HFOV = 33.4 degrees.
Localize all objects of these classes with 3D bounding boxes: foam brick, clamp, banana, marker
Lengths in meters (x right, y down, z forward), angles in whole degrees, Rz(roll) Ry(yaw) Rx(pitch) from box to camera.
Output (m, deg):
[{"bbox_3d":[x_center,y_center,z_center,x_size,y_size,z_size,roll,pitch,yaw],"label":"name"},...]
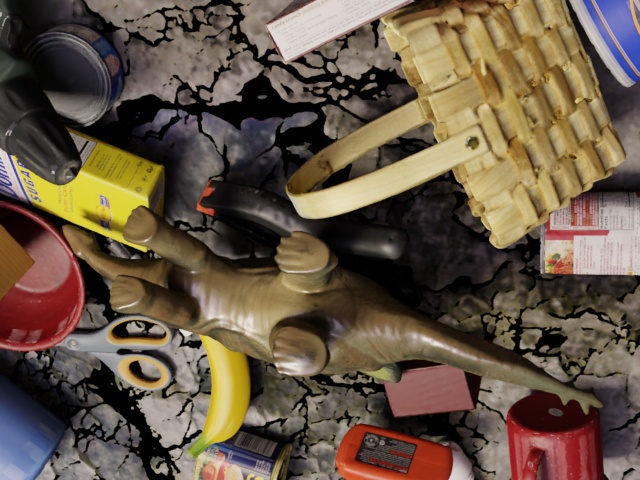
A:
[{"bbox_3d":[0.100,0.123,0.964,0.078,0.053,0.051,-9,115,19],"label":"foam brick"},{"bbox_3d":[-0.006,0.001,0.915,0.210,0.036,0.164,19,163,23],"label":"clamp"},{"bbox_3d":[-0.100,0.113,1.009,0.037,0.069,0.198,18,119,52],"label":"banana"},{"bbox_3d":[-0.159,0.041,1.010,0.020,0.020,0.121,-33,105,27],"label":"marker"}]

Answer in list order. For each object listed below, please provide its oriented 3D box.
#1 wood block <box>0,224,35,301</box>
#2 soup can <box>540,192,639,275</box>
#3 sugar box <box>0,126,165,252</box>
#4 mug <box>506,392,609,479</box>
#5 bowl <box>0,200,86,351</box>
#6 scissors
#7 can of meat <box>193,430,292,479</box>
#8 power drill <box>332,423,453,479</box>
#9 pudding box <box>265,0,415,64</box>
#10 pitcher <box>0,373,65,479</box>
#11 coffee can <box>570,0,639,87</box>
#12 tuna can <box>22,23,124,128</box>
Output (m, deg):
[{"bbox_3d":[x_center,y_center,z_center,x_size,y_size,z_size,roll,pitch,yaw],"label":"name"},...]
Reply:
[{"bbox_3d":[-0.362,-0.016,0.925,0.090,0.090,0.206,-33,106,26],"label":"wood block"},{"bbox_3d":[0.229,-0.006,0.855,0.102,0.068,0.068,1,117,14],"label":"soup can"},{"bbox_3d":[-0.225,-0.058,0.943,0.176,0.048,0.093,19,147,2],"label":"sugar box"},{"bbox_3d":[0.203,0.192,0.941,0.093,0.117,0.081,5,114,34],"label":"mug"},{"bbox_3d":[-0.288,0.024,1.014,0.162,0.055,0.162,6,118,11],"label":"bowl"},{"bbox_3d":[-0.231,0.116,1.070,0.202,0.016,0.096,-10,114,20],"label":"scissors"},{"bbox_3d":[-0.080,0.240,1.072,0.084,0.057,0.102,17,119,9],"label":"can of meat"},{"bbox_3d":[0.083,0.264,1.016,0.184,0.057,0.188,11,133,13],"label":"power drill"},{"bbox_3d":[0.022,-0.181,0.806,0.114,0.090,0.039,-24,108,24],"label":"pudding box"},{"bbox_3d":[-0.388,0.166,1.084,0.242,0.149,0.145,37,103,-10],"label":"pitcher"},{"bbox_3d":[0.252,-0.184,0.736,0.140,0.102,0.103,-29,107,25],"label":"coffee can"},{"bbox_3d":[-0.214,-0.142,0.921,0.086,0.033,0.086,6,118,12],"label":"tuna can"}]
